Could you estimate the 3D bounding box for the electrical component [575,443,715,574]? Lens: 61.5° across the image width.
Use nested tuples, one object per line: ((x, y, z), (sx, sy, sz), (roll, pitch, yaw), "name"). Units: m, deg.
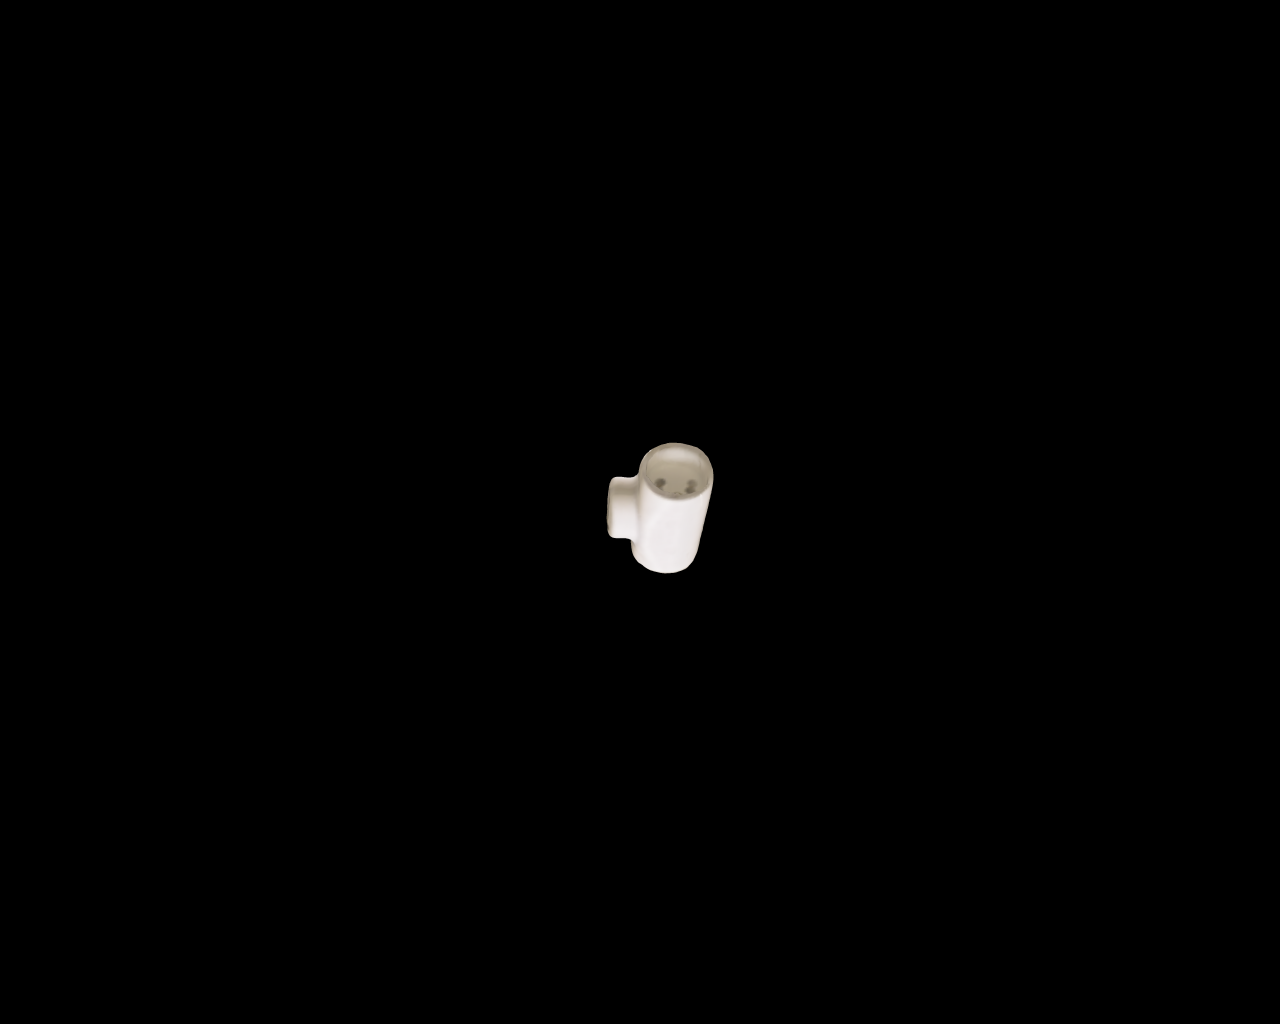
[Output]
((0.001, -0.003, 0.650), (0.079, 0.044, 0.077), (3, -37, -4), "electrical component")
